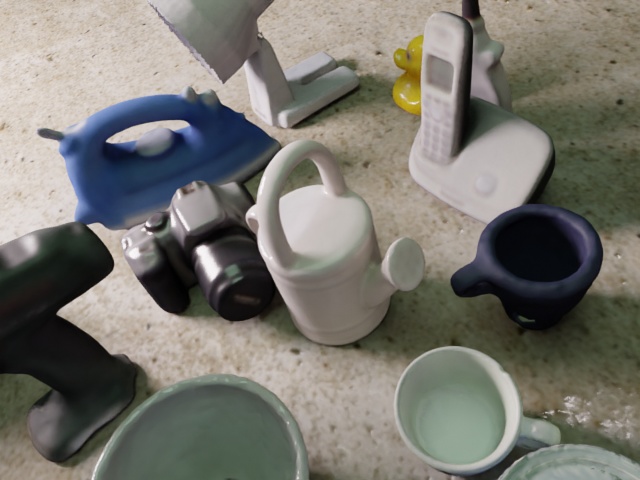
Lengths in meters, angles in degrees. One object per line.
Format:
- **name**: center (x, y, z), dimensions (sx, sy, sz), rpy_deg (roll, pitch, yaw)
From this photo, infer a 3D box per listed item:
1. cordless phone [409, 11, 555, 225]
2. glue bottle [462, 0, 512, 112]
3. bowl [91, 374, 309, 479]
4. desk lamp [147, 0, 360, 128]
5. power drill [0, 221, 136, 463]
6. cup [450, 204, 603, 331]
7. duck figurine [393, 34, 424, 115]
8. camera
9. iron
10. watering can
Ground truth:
- **cordless phone**: center (0.149, -0.113, 0.543), dimensions (0.094, 0.185, 0.147), rpy_deg (-41, 52, -18)
- **glue bottle**: center (0.162, -0.182, 0.604), dimensions (0.078, 0.173, 0.037), rpy_deg (13, 56, 26)
- **bowl**: center (-0.082, 0.192, 0.430), dimensions (0.167, 0.075, 0.167), rpy_deg (-8, 49, 10)
- **desk lamp**: center (-0.077, -0.248, 0.703), dimensions (0.203, 0.214, 0.117), rpy_deg (-33, 50, -12)
- **power drill**: center (-0.253, 0.098, 0.469), dimensions (0.230, 0.209, 0.075), rpy_deg (-43, 52, -19)
- **cup**: center (0.166, 0.037, 0.473), dimensions (0.118, 0.095, 0.091), rpy_deg (-21, 48, -1)
- **duck figurine**: center (0.134, -0.204, 0.689), dimensions (0.104, 0.086, 0.077), rpy_deg (17, 58, 28)
- **camera**: center (-0.114, 0.017, 0.568), dimensions (0.143, 0.101, 0.136), rpy_deg (-29, 49, -8)
- **iron**: center (-0.185, -0.115, 0.672), dimensions (0.258, 0.142, 0.118), rpy_deg (-21, 48, -1)
- **watering can**: center (0.006, 0.000, 0.484), dimensions (0.172, 0.194, 0.101), rpy_deg (2, 52, 18)
